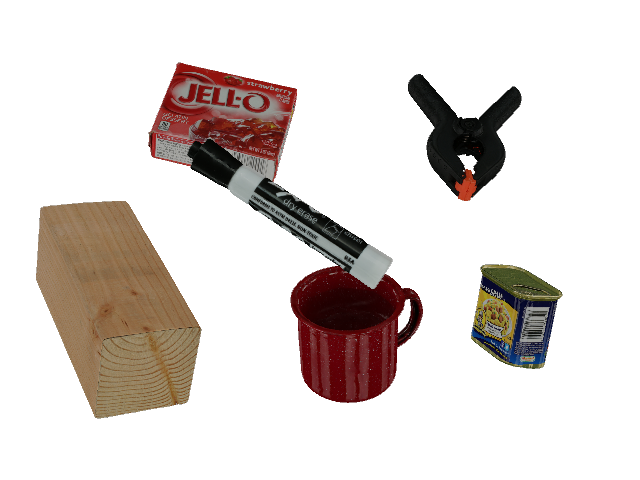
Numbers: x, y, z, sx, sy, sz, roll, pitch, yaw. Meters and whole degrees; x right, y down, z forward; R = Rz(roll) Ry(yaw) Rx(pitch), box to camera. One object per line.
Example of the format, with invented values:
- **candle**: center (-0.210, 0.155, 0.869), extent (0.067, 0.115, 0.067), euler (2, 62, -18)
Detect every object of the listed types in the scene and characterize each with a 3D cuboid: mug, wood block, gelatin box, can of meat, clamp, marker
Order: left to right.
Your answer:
- **wood block**: center (-0.193, 0.056, 0.990), extent (0.090, 0.091, 0.206), euler (-6, 36, -29)
- **gelatin box**: center (-0.067, -0.082, 0.740), extent (0.089, 0.073, 0.030), euler (13, -40, 0)
- **marker**: center (-0.018, -0.015, 0.554), extent (0.121, 0.020, 0.020), euler (33, 4, 6)
- **mug**: center (0.033, 0.076, 0.891), extent (0.117, 0.081, 0.093), euler (-19, 38, -24)
- **clamp**: center (0.139, -0.112, 1.091), extent (0.120, 0.039, 0.171), euler (9, 44, 9)
- **can of meat**: center (0.208, 0.081, 1.150), extent (0.057, 0.084, 0.102), euler (2, 17, -22)
